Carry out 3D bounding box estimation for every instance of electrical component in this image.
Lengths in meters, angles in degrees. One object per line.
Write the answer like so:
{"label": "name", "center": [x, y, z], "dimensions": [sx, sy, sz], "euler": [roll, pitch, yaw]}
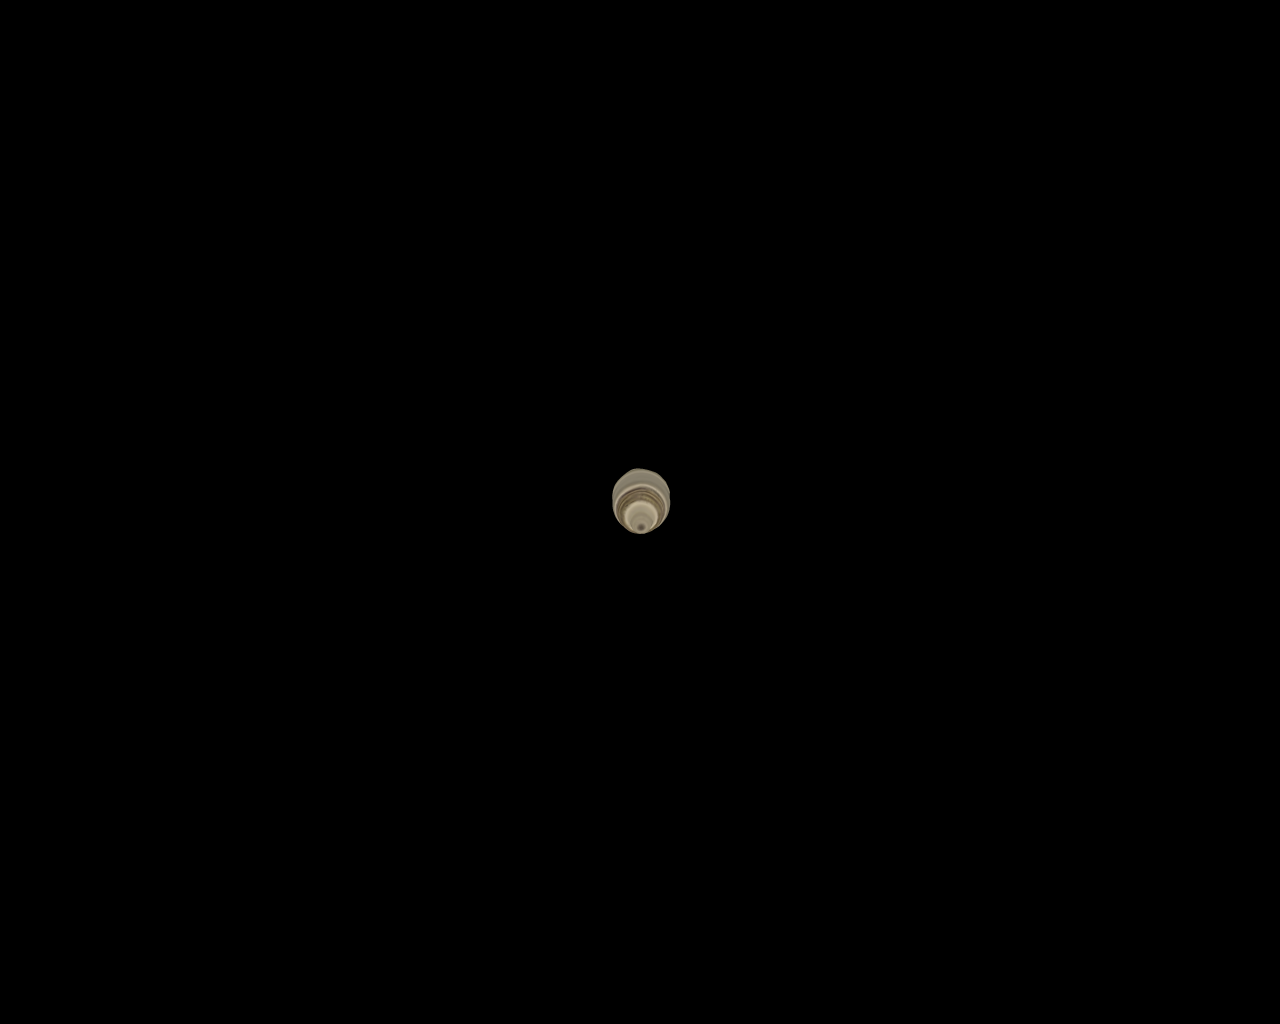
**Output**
{"label": "electrical component", "center": [0.001, -0.003, 0.650], "dimensions": [0.035, 0.035, 0.061], "euler": [0, 23, 0]}
